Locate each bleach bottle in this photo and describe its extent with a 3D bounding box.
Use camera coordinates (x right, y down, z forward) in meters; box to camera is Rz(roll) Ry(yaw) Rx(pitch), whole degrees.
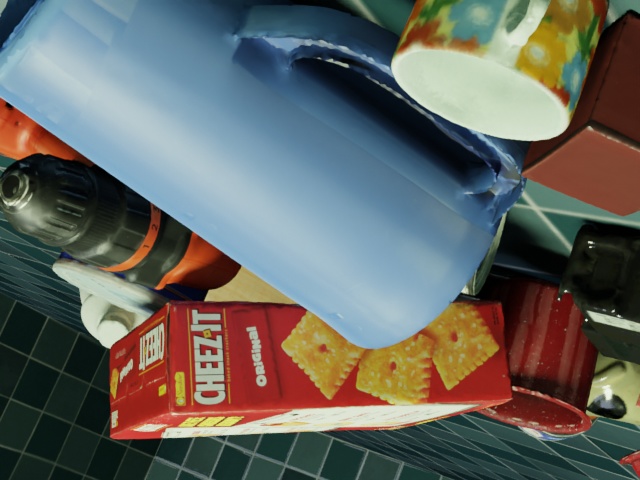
[{"bbox_3d":[-0.203,0.044,1.077,0.102,0.068,0.251,26,-167,-12],"label":"bleach bottle"}]

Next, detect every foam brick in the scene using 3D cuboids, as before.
[{"bbox_3d":[0.127,-0.049,0.445,0.053,0.051,0.078,23,167,-5],"label":"foam brick"}]

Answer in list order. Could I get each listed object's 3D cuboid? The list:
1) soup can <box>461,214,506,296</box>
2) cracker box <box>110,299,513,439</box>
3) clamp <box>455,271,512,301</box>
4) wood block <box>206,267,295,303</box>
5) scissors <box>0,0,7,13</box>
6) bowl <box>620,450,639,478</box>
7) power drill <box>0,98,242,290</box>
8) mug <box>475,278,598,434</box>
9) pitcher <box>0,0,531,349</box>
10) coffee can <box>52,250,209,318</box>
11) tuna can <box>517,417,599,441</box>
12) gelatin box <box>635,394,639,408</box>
[{"bbox_3d":[0.058,-0.011,0.666,0.102,0.068,0.068,18,166,17],"label":"soup can"},{"bbox_3d":[-0.013,0.083,0.678,0.213,0.072,0.164,2,165,-22],"label":"cracker box"},{"bbox_3d":[0.104,0.030,0.817,0.164,0.036,0.210,29,161,-24],"label":"clamp"},{"bbox_3d":[-0.071,0.041,1.027,0.205,0.090,0.091,29,165,-28],"label":"wood block"},{"bbox_3d":[-0.204,-0.131,0.590,0.201,0.016,0.096,7,149,-10],"label":"scissors"},{"bbox_3d":[0.307,0.163,0.781,0.162,0.055,0.162,-14,160,-5],"label":"bowl"},{"bbox_3d":[-0.148,-0.042,0.600,0.188,0.057,0.184,38,-175,29],"label":"power drill"},{"bbox_3d":[0.137,0.078,0.734,0.117,0.081,0.093,0,153,39],"label":"mug"},{"bbox_3d":[-0.027,-0.060,0.515,0.242,0.149,0.145,33,-166,-26],"label":"pitcher"},{"bbox_3d":[-0.106,-0.022,0.729,0.103,0.140,0.103,21,167,5],"label":"coffee can"},{"bbox_3d":[0.208,0.134,0.947,0.086,0.086,0.034,23,165,-2],"label":"tuna can"},{"bbox_3d":[0.265,0.091,0.714,0.030,0.073,0.089,35,163,-38],"label":"gelatin box"}]
